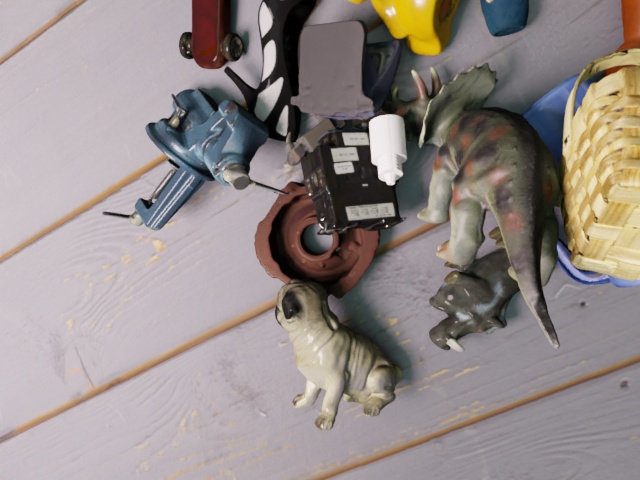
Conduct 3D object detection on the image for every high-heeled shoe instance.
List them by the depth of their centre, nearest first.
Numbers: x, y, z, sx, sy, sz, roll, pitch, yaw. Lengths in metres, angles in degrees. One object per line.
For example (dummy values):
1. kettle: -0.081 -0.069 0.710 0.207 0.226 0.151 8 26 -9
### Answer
1. high-heeled shoe: -0.024 -0.259 0.734 0.145 0.086 0.248 41 106 -2

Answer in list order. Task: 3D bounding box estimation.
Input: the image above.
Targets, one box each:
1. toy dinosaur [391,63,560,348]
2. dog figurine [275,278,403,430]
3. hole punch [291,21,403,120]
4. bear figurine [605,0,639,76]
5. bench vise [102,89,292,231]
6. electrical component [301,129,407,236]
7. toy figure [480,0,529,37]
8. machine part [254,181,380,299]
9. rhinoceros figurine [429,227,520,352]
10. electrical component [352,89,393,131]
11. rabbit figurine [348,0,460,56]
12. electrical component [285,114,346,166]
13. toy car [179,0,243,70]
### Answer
1. toy dinosaur: 0.188 -0.079 0.595 0.131 0.405 0.191 -6 119 -11
2. dog figurine: 0.031 0.136 0.740 0.121 0.172 0.190 7 106 53
3. hole punch: 0.037 -0.214 0.697 0.142 0.092 0.115 15 104 38
4. bear figurine: 0.398 -0.246 0.612 0.132 0.120 0.195 -5 98 10
5. bench vise: -0.181 -0.097 0.749 0.240 0.128 0.224 -47 61 12
6. electrical component: 0.041 -0.077 0.691 0.058 0.115 0.134 -27 71 59
7. toy figure: 0.225 -0.337 0.669 0.058 0.064 0.154 -5 97 29
8. machine part: -0.002 -0.002 0.772 0.180 0.056 0.179 2 97 12
9. rhinoceros figurine: 0.218 0.069 0.725 0.112 0.073 0.190 44 103 -6
10. electrical component: 0.071 -0.180 0.726 0.063 0.021 0.094 -15 69 50
11. rabbit figurine: 0.083 -0.317 0.674 0.173 0.162 0.121 34 117 25
12. electrical component: 0.001 -0.132 0.740 0.102 0.045 0.078 -47 107 -22
13. toy car: -0.152 -0.347 0.763 0.089 0.053 0.202 8 103 23
